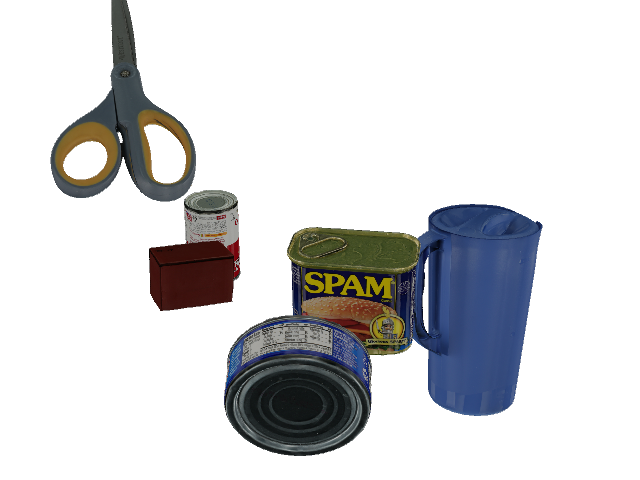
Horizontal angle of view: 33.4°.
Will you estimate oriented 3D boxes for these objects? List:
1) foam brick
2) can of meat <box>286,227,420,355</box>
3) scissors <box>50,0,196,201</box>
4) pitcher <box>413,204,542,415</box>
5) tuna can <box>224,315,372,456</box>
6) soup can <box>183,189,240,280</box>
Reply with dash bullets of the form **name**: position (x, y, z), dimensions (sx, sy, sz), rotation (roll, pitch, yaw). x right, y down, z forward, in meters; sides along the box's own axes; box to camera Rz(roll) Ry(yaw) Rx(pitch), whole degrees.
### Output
- **foam brick**: position (-0.133, 0.035, 1.093), dimensions (0.078, 0.051, 0.053), rotation (-7, 20, -20)
- **can of meat**: position (0.026, 0.041, 0.845), dimensions (0.102, 0.084, 0.057), rotation (4, 29, 8)
- **scissors**: position (-0.142, -0.094, 0.689), dimensions (0.096, 0.202, 0.016), rotation (-18, -37, -18)
- **pitcher**: position (0.181, 0.086, 1.290), dimensions (0.149, 0.243, 0.145), rotation (6, 19, 13)
- **tuna can**: position (-0.013, 0.086, 0.616), dimensions (0.086, 0.086, 0.033), rotation (0, 39, 2)
- **soup can**: position (-0.135, -0.004, 1.323), dimensions (0.068, 0.102, 0.068), rotation (0, 26, 0)
